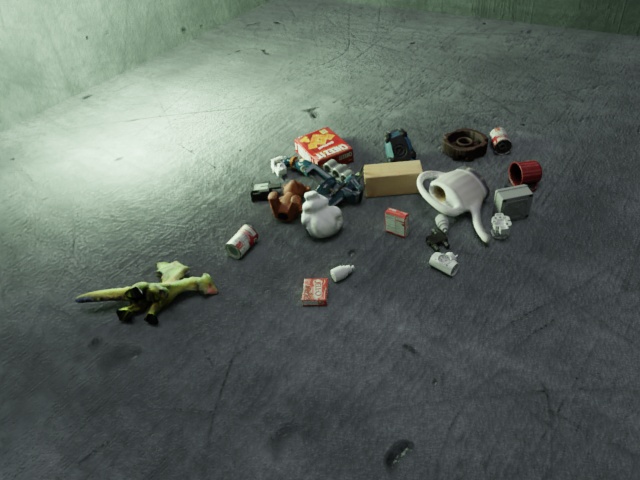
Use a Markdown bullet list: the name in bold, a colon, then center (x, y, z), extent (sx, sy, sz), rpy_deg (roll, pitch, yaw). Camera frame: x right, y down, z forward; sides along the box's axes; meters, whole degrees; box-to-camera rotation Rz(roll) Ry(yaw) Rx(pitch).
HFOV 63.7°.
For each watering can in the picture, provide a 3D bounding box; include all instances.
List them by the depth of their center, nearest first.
- **watering can**: center (0.488, -0.135, 1.739), extent (0.227, 0.101, 0.353), rpy_deg (-27, 56, -28)

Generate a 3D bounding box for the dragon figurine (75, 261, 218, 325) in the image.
- **dragon figurine**: center (-0.521, 0.142, 1.607), extent (0.410, 0.120, 0.247), rpy_deg (6, 26, 13)

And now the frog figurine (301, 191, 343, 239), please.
- **frog figurine**: center (0.005, -0.086, 1.714), extent (0.137, 0.155, 0.126), rpy_deg (-5, 42, 4)
